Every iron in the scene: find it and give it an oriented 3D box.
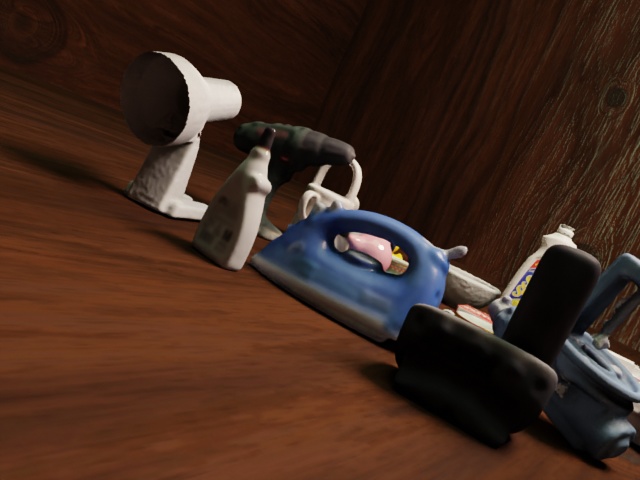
[{"bbox_3d":[0.047,0.024,0.711,0.257,0.141,0.119,27,7,14],"label":"iron"}]

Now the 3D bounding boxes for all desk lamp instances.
[{"bbox_3d":[-0.200,-0.145,0.823,0.117,0.213,0.204,27,7,19],"label":"desk lamp"}]

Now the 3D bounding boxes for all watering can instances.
[{"bbox_3d":[0.017,-0.073,1.111,0.101,0.194,0.173,26,7,7],"label":"watering can"}]

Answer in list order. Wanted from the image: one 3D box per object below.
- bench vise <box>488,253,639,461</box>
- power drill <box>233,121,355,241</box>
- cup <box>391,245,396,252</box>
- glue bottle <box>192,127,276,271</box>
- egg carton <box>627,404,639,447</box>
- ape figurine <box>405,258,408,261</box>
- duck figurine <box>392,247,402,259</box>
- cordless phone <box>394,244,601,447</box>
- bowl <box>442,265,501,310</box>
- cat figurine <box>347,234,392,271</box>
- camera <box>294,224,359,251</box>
[{"bbox_3d":[0.277,0.097,0.636,0.206,0.220,0.122,30,8,35],"label":"bench vise"},{"bbox_3d":[-0.071,-0.109,1.018,0.229,0.208,0.076,28,7,22],"label":"power drill"},{"bbox_3d":[0.068,0.018,1.019,0.118,0.095,0.091,24,7,-9],"label":"cup"},{"bbox_3d":[-0.091,-0.055,0.687,0.077,0.173,0.037,30,9,37],"label":"glue bottle"},{"bbox_3d":[0.438,0.239,0.758,0.107,0.069,0.150,22,7,-22],"label":"egg carton"},{"bbox_3d":[0.232,0.050,1.367,0.076,0.092,0.078,27,7,21],"label":"ape figurine"},{"bbox_3d":[0.160,0.025,1.332,0.105,0.086,0.077,18,9,-42],"label":"duck figurine"},{"bbox_3d":[0.161,0.076,0.533,0.147,0.185,0.094,26,7,14],"label":"cordless phone"},{"bbox_3d":[0.303,0.108,1.253,0.167,0.075,0.167,24,7,-3],"label":"bowl"},{"bbox_3d":[0.085,0.042,0.809,0.128,0.118,0.067,24,7,-5],"label":"cat figurine"},{"bbox_3d":[0.008,0.003,0.901,0.137,0.101,0.142,19,9,-40],"label":"camera"}]
